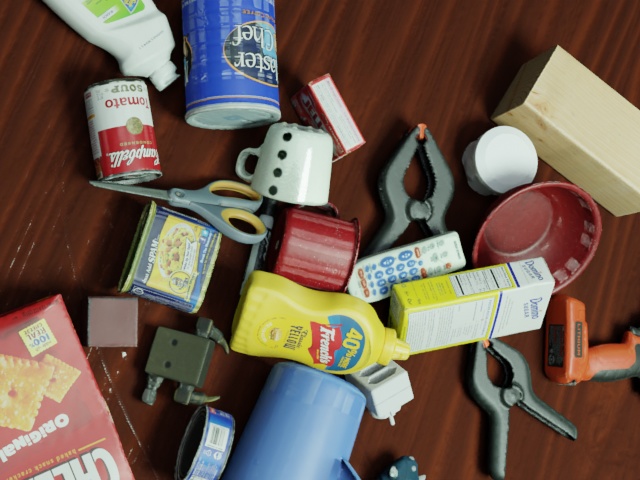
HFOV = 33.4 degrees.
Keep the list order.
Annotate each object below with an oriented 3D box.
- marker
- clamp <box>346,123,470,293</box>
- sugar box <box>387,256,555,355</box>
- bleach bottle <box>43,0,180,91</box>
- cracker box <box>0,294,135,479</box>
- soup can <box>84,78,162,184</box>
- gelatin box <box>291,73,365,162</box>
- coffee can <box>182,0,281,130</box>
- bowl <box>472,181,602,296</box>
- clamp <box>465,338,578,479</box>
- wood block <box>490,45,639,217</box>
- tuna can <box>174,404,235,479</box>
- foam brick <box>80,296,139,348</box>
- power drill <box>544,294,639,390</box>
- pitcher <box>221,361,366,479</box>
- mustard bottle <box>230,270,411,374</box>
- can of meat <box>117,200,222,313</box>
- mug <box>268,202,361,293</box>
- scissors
[{"bbox_3d":[-0.066,0.005,1.182,0.020,0.020,0.121,16,80,-15],"label":"marker"},{"bbox_3d":[0.119,-0.027,1.235,0.164,0.036,0.210,10,85,-18],"label":"clamp"},{"bbox_3d":[0.167,0.075,1.196,0.176,0.093,0.048,-12,52,-12],"label":"sugar box"},{"bbox_3d":[-0.245,-0.261,1.133,0.102,0.068,0.251,-41,99,-16],"label":"bleach bottle"},{"bbox_3d":[-0.298,0.181,1.062,0.164,0.072,0.214,-22,92,-18],"label":"cracker box"},{"bbox_3d":[-0.208,-0.113,1.125,0.068,0.069,0.102,-9,86,-18],"label":"soup can"},{"bbox_3d":[0.007,-0.134,1.192,0.030,0.073,0.089,-30,93,-19],"label":"gelatin box"},{"bbox_3d":[-0.097,-0.198,1.151,0.102,0.103,0.140,-1,84,-18],"label":"coffee can"},{"bbox_3d":[0.242,-0.008,1.240,0.162,0.055,0.162,-8,122,-14],"label":"bowl"},{"bbox_3d":[0.212,0.191,1.240,0.120,0.039,0.171,-33,88,-23],"label":"clamp"},{"bbox_3d":[0.322,-0.127,1.283,0.206,0.090,0.090,35,75,-10],"label":"wood block"},{"bbox_3d":[-0.120,0.216,1.107,0.033,0.086,0.086,21,78,-16],"label":"tuna can"},{"bbox_3d":[-0.217,0.085,1.095,0.053,0.078,0.051,1,85,-16],"label":"foam brick"},{"bbox_3d":[0.366,0.110,1.287,0.187,0.057,0.184,6,82,-17],"label":"power drill"},{"bbox_3d":[-0.031,0.258,1.105,0.149,0.145,0.242,26,74,-15],"label":"pitcher"},{"bbox_3d":[0.005,0.098,1.148,0.191,0.058,0.096,15,123,-9],"label":"mustard bottle"},{"bbox_3d":[-0.158,0.020,1.132,0.083,0.058,0.102,20,78,-16],"label":"can of meat"},{"bbox_3d":[-0.008,0.001,1.171,0.081,0.093,0.117,14,55,-11],"label":"mug"},{"bbox_3d":[-0.136,-0.031,1.116,0.201,0.016,0.096,-5,49,-41],"label":"scissors"}]
